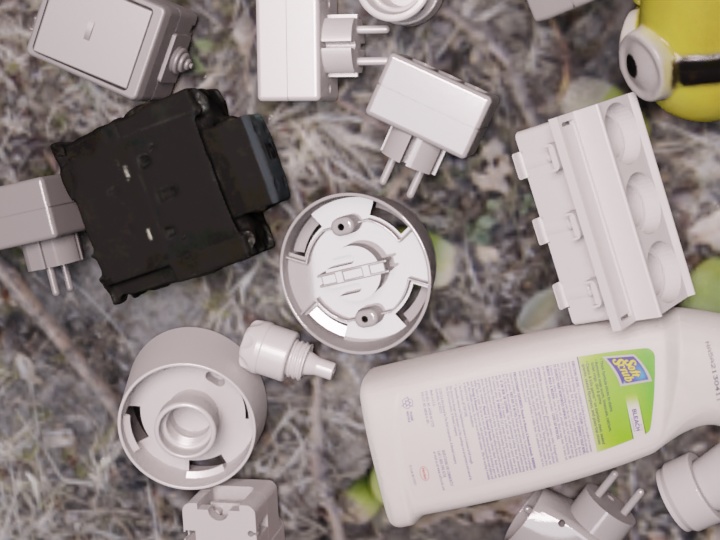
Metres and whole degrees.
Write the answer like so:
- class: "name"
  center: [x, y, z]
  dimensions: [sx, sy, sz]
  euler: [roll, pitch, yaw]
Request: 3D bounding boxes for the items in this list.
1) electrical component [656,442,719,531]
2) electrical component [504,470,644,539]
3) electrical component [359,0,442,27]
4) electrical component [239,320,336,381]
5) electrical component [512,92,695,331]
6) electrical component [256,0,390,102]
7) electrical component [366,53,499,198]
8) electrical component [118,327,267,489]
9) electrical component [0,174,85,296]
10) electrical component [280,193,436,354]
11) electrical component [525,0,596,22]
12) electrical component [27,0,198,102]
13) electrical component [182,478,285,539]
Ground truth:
- class: "electrical component"
  center: [0.212, 0.126, 0.641]
  dimensions: [0.055, 0.045, 0.045]
  euler: [-32, 91, 25]
- class: "electrical component"
  center: [0.143, 0.160, 0.666]
  dimensions: [0.077, 0.043, 0.079]
  euler: [35, 105, 5]
- class: "electrical component"
  center: [0.025, -0.167, 0.633]
  dimensions: [0.045, 0.055, 0.045]
  euler: [2, 100, 13]
- class: "electrical component"
  center: [-0.046, 0.056, 0.698]
  dimensions: [0.061, 0.035, 0.035]
  euler: [18, 103, 7]
- class: "electrical component"
  center: [0.139, -0.033, 0.621]
  dimensions: [0.063, 0.079, 0.121]
  euler: [-13, 97, 45]
- class: "electrical component"
  center: [-0.020, -0.136, 0.653]
  dimensions: [0.077, 0.047, 0.065]
  euler: [2, 99, 13]
- class: "electrical component"
  center: [0.037, -0.082, 0.649]
  dimensions: [0.066, 0.047, 0.076]
  euler: [26, 104, 8]
- class: "electrical component"
  center: [-0.112, 0.093, 0.717]
  dimensions: [0.099, 0.064, 0.099]
  euler: [0, 107, 1]
- class: "electrical component"
  center: [-0.204, -0.022, 0.705]
  dimensions: [0.047, 0.066, 0.076]
  euler: [-11, 97, 14]
- class: "electrical component"
  center: [0.000, 0.000, 0.662]
  dimensions: [0.099, 0.064, 0.099]
  euler: [2, 99, 13]
- class: "electrical component"
  center: [0.104, -0.189, 0.596]
  dimensions: [0.061, 0.096, 0.061]
  euler: [-20, 123, 16]
- class: "electrical component"
  center: [-0.151, -0.146, 0.675]
  dimensions: [0.096, 0.061, 0.061]
  euler: [24, 104, 8]
- class: "electrical component"
  center: [-0.082, 0.188, 0.717]
  dimensions: [0.050, 0.056, 0.089]
  euler: [0, 99, 13]
